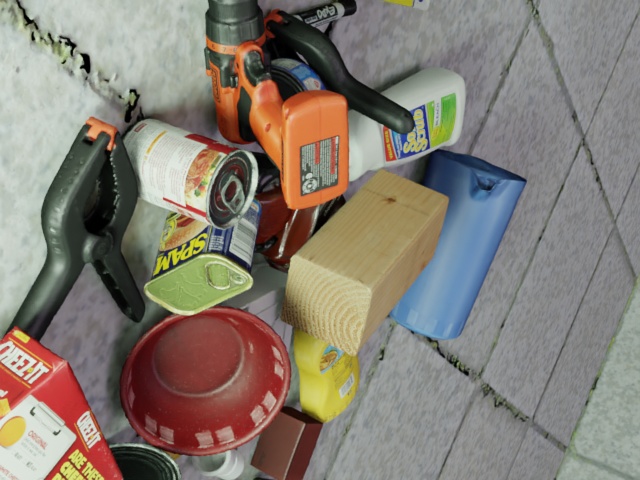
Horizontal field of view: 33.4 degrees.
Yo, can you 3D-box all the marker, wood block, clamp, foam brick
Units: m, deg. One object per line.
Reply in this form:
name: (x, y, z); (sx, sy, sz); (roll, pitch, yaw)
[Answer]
marker: (0.001, -0.225, 1.067); (0.120, 0.020, 0.020); (-32, 135, -50)
wood block: (0.051, 0.018, 1.129); (0.205, 0.091, 0.090); (-45, 154, -49)
clamp: (0.012, -0.148, 1.012); (0.171, 0.120, 0.039); (52, 48, -24)
foam brick: (-0.040, 0.245, 1.283); (0.051, 0.053, 0.078); (14, 98, -63)
clamp: (-0.184, 0.003, 0.867); (0.164, 0.036, 0.210); (-16, 126, -59)

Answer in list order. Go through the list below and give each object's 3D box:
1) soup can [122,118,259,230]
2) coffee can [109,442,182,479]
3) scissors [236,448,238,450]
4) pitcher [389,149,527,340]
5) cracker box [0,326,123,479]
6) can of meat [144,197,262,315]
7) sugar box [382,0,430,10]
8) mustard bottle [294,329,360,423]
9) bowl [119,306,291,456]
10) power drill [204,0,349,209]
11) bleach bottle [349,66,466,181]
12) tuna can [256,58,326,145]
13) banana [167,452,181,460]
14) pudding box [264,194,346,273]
soup can: (-0.111, -0.056, 0.886); (0.068, 0.102, 0.068); (-41, 141, -43)
coffee can: (-0.181, 0.275, 0.989); (0.102, 0.103, 0.140); (-32, 135, -50)
scissors: (-0.102, 0.301, 1.249); (0.096, 0.016, 0.202); (9, 101, -64)
pitcher: (0.177, 0.004, 1.450); (0.148, 0.145, 0.243); (3, 110, -49)
cracker box: (-0.263, 0.192, 0.788); (0.213, 0.072, 0.164); (-43, 145, -28)
can of meat: (-0.100, 0.007, 0.934); (0.057, 0.102, 0.084); (35, 47, -32)
sugar box: (0.074, -0.297, 1.121); (0.175, 0.048, 0.093); (-11, 118, -58)
mustard bottle: (0.007, 0.126, 1.279); (0.096, 0.058, 0.191); (-48, 146, -36)
bowl: (-0.111, 0.123, 1.013); (0.162, 0.055, 0.162); (-6, 114, -13)
power drill: (-0.041, -0.128, 0.883); (0.057, 0.188, 0.184); (-19, 133, -17)
bleach bottle: (0.080, -0.122, 1.238); (0.250, 0.068, 0.103); (-33, 137, -46)
tuna can: (-0.034, -0.126, 0.998); (0.033, 0.086, 0.086); (-38, 139, -49)
banana: (-0.108, 0.179, 1.123); (0.197, 0.037, 0.070); (-20, 117, -54)
pudding box: (-0.008, 0.002, 1.186); (0.113, 0.039, 0.090); (-60, 151, -18)
